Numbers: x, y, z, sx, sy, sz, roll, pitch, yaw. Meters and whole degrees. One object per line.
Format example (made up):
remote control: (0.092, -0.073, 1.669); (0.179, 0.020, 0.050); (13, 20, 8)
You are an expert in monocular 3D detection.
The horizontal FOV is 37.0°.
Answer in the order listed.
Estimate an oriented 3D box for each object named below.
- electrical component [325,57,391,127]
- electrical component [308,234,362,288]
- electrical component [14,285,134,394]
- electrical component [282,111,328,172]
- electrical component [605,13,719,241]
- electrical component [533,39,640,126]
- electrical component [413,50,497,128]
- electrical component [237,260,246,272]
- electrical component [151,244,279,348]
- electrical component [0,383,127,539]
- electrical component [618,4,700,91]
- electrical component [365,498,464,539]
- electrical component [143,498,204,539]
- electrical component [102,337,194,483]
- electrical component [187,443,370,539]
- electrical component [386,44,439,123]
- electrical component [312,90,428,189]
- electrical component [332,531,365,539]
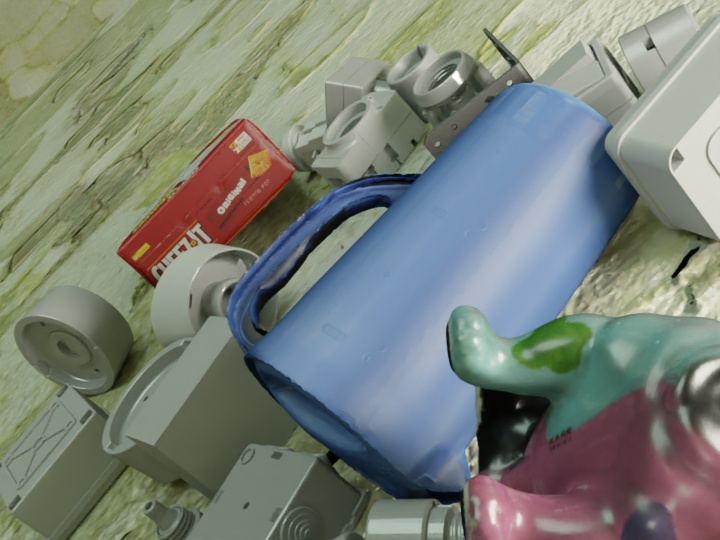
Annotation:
electrical component: (0.015, -0.162, 1.005); (0.077, 0.047, 0.065); (13, 36, 20)
electrical component: (0.000, 0.000, 0.805); (0.066, 0.047, 0.076); (-37, 28, 16)
electrical component: (-0.273, 0.063, 1.049); (0.108, 0.108, 0.060); (-21, 30, 40)
electrical component: (-0.041, -0.123, 1.041); (0.055, 0.048, 0.066); (-16, 38, 33)
electrical component: (0.201, -0.081, 0.596); (0.113, 0.078, 0.057); (-48, 29, -5)
electrical component: (0.140, -0.103, 0.733); (0.096, 0.061, 0.061); (-34, 29, 22)
electrical component: (0.081, -0.141, 0.878); (0.058, 0.057, 0.078); (-12, 42, 48)
electrical component: (-0.121, 0.019, 0.955); (0.055, 0.048, 0.066); (-47, 25, 14)
electrical component: (-0.118, 0.028, 0.884); (0.064, 0.099, 0.099); (2, 52, 48)
electrical component: (-0.258, 0.165, 0.933); (0.108, 0.056, 0.109); (-51, 27, -12)
electrical component: (0.203, -0.140, 0.704); (0.047, 0.055, 0.055); (-29, 31, 22)
electrical component: (0.039, 0.140, 0.561); (0.078, 0.040, 0.040); (-6, 43, 24)
electrical component: (-0.119, 0.173, 0.716); (0.035, 0.061, 0.035); (-33, 29, 22)
electrical component: (-0.139, 0.113, 0.830); (0.108, 0.060, 0.108); (-37, 26, 21)
electrical component: (-0.055, 0.157, 0.662); (0.100, 0.048, 0.099); (-3, 48, 54)
electrical component: (0.057, -0.167, 0.959); (0.055, 0.047, 0.055); (-34, 29, 22)
electrical component: (0.006, -0.111, 0.943); (0.089, 0.056, 0.050); (-53, 27, -15)
electrical component: (-0.013, 0.173, 0.574); (0.047, 0.055, 0.055); (-34, 28, 13)
